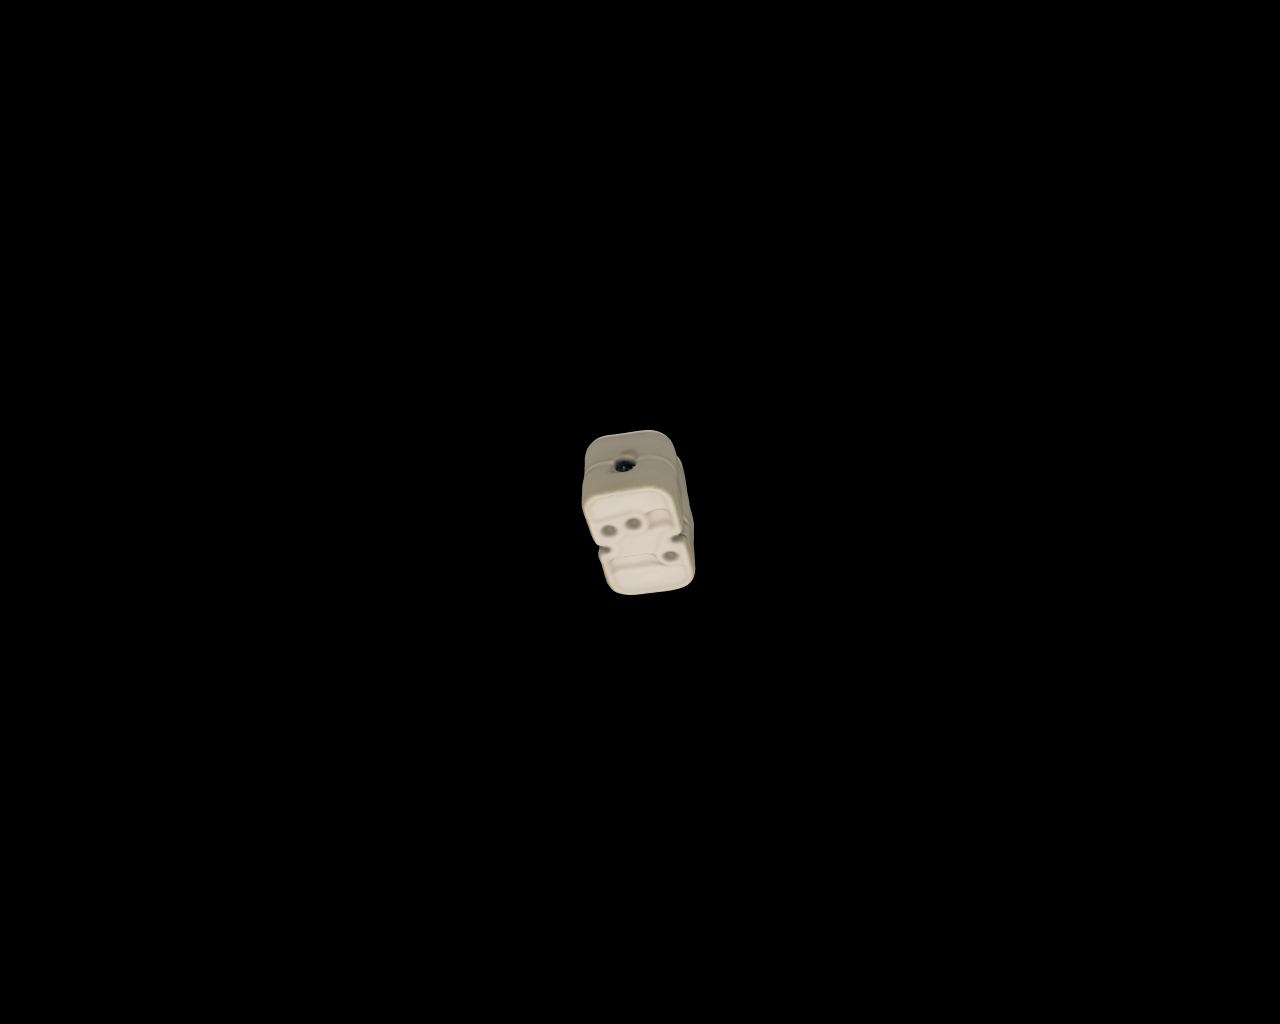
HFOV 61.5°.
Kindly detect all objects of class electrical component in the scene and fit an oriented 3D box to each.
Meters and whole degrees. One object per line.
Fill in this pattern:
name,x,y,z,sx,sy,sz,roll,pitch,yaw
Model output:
electrical component,0.001,-0.003,0.650,0.054,0.059,0.095,-8,-43,9
